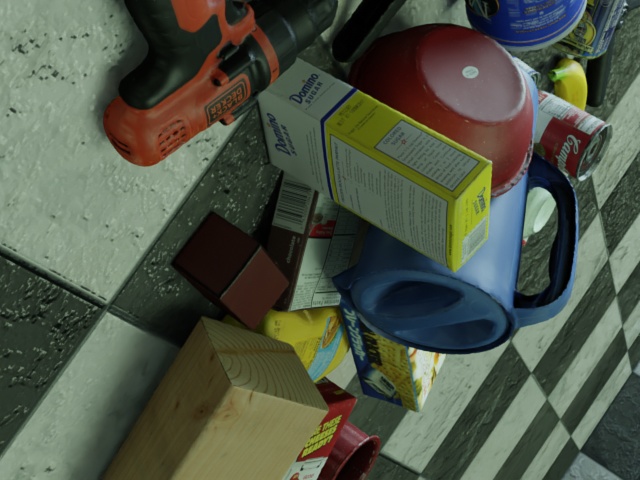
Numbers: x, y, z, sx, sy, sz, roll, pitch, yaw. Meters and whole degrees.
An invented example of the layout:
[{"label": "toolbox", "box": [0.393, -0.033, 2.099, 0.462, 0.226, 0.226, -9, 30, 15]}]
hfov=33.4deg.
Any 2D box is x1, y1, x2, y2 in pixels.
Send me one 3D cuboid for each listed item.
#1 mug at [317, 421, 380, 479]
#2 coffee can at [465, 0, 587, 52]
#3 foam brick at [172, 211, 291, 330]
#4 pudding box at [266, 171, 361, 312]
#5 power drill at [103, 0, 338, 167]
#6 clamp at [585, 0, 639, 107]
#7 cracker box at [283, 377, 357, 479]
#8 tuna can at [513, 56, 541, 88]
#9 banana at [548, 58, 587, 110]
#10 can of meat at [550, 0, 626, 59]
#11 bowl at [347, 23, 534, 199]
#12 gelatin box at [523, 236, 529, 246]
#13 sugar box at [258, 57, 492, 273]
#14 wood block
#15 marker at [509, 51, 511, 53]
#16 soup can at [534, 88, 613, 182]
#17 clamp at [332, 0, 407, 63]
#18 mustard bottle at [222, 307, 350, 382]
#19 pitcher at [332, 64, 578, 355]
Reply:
[{"label": "mug", "box": [0.003, 0.231, 1.132, 0.093, 0.082, 0.117, -41, 150, -31]}, {"label": "coffee can", "box": [0.159, -0.233, 0.855, 0.102, 0.103, 0.140, -52, 154, -11]}, {"label": "foam brick", "box": [-0.066, 0.025, 0.808, 0.051, 0.053, 0.078, -53, 155, -9]}, {"label": "pudding box", "box": [-0.006, 0.001, 0.879, 0.089, 0.039, 0.113, 0, 107, -62]}, {"label": "power drill", "box": [-0.058, -0.150, 0.614, 0.184, 0.057, 0.188, -43, 151, -25]}, {"label": "clamp", "box": [0.321, -0.244, 1.200, 0.209, 0.036, 0.164, 16, 98, -62]}, {"label": "cracker box", "box": [-0.070, 0.233, 1.017, 0.164, 0.072, 0.214, -1, 119, -61]}, {"label": "tuna can", "box": [0.179, -0.140, 1.060, 0.086, 0.034, 0.086, -43, 161, -19]}, {"label": "banana", "box": [0.279, -0.149, 1.245, 0.069, 0.037, 0.198, -34, 148, -15]}, {"label": "can of meat", "box": [0.234, -0.228, 0.996, 0.057, 0.102, 0.084, -34, 148, -42]}, {"label": "bowl", "box": [0.104, -0.111, 0.818, 0.161, 0.162, 0.055, -39, 171, -34]}, {"label": "gelatin box", "box": [0.207, -0.048, 1.170, 0.089, 0.073, 0.030, -67, 155, 0]}, {"label": "sugar box", "box": [0.037, -0.055, 0.754, 0.048, 0.176, 0.093, -44, 152, -22]}, {"label": "wood block", "box": [-0.095, 0.174, 0.825, 0.090, 0.090, 0.206, 21, 110, -32]}, {"label": "marker", "box": [0.145, -0.172, 0.996, 0.120, 0.020, 0.020, -25, 140, -48]}, {"label": "soup can", "box": [0.255, -0.117, 1.157, 0.068, 0.102, 0.068, -41, 150, -30]}, {"label": "clamp", "box": [0.065, -0.197, 0.760, 0.171, 0.039, 0.120, -27, 154, -9]}, {"label": "mustard bottle", "box": [-0.023, 0.094, 0.954, 0.191, 0.058, 0.096, 0, 119, -60]}, {"label": "pitcher", "box": [0.122, -0.035, 0.884, 0.145, 0.149, 0.242, -33, -146, 54]}]
